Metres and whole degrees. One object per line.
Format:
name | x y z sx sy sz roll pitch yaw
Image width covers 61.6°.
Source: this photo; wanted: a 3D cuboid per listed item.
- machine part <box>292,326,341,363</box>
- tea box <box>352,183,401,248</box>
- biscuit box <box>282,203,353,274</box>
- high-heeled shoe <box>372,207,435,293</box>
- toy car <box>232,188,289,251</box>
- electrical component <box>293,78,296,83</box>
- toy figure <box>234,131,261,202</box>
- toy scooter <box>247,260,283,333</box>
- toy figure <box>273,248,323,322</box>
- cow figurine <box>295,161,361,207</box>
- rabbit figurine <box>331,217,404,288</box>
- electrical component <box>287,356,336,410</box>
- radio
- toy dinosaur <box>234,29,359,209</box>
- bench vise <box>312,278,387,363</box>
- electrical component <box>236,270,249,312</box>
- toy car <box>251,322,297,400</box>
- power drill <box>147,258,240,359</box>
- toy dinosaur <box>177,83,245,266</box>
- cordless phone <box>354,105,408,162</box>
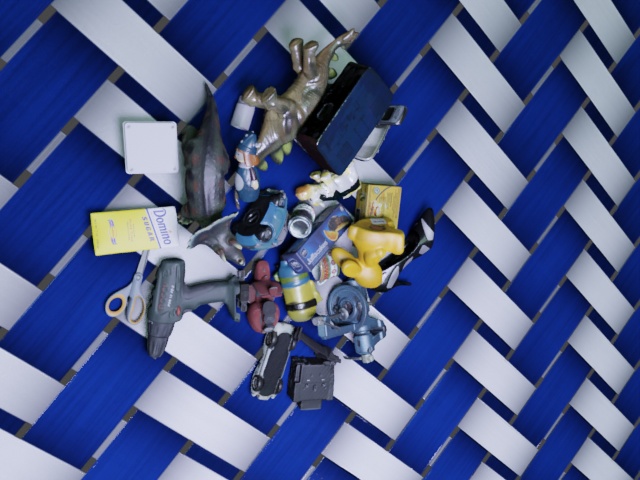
machine part | -0.013 0.263 1.334 0.138 0.084 0.039 40 77 -27
tea box | 0.144 -0.059 1.376 0.098 0.068 0.169 3 98 -22
biscuit box | -0.003 -0.004 1.289 0.062 0.059 0.203 53 53 -16
high-heeled shoe | 0.206 0.023 1.405 0.145 0.086 0.248 11 99 -23
toy car | -0.125 -0.037 1.265 0.102 0.109 0.161 44 64 -45
electrical component | -0.029 -0.348 1.276 0.102 0.045 0.078 -17 103 -18
toy figure | -0.154 -0.156 1.147 0.058 0.064 0.154 -50 149 -51
toy scooter | -0.127 0.143 1.266 0.075 0.135 0.183 -4 101 -23
toy figure | -0.061 0.112 1.313 0.089 0.082 0.180 -32 114 -45
cow figurine | 0.021 -0.127 1.320 0.167 0.068 0.098 -33 120 -13
rabbit figurine | 0.117 0.044 1.291 0.162 0.122 0.173 -9 122 -21
electrical component | -0.022 0.368 1.386 0.115 0.058 0.134 2 97 -20
radio | 0.057 -0.272 1.201 0.229 0.073 0.131 -57 140 -5
toy dinosaur | -0.070 -0.277 1.200 0.471 0.105 0.198 -47 132 4
bench vise | 0.066 0.209 1.341 0.240 0.129 0.223 -3 92 -51
electrical component | -0.185 0.120 1.278 0.021 0.063 0.094 1 97 -22
toy car | -0.116 0.302 1.340 0.073 0.056 0.201 16 93 -30
power drill | -0.291 0.156 1.240 0.207 0.086 0.231 1 95 -14
toy dinosaur | -0.239 -0.135 1.148 0.131 0.192 0.404 -7 102 -23
cordless phone | 0.135 -0.257 1.280 0.088 0.184 0.146 27 88 -28
